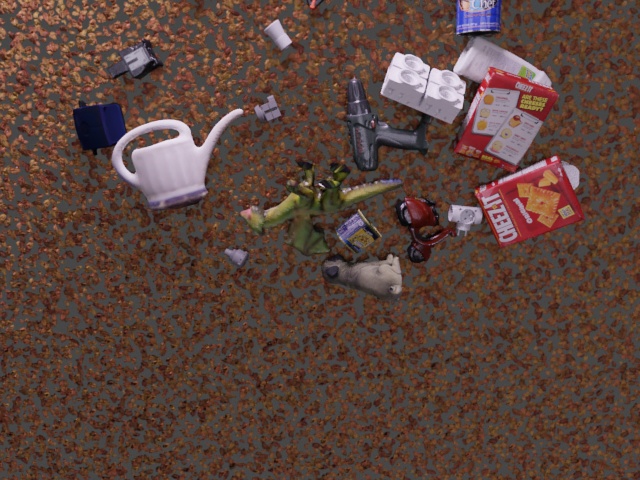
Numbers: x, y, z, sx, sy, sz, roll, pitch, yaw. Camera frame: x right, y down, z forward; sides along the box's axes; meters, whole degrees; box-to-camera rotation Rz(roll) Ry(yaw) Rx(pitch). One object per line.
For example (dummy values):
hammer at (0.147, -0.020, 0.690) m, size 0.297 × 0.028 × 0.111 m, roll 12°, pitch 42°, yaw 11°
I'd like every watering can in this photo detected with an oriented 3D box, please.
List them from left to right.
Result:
watering can at (-0.339, -0.197, 1.293) m, size 0.348 × 0.222 × 0.105 m, roll -14°, pitch 13°, yaw -1°

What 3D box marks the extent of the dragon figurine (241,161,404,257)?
dragon figurine at (0.004, -0.067, 1.332) m, size 0.410 × 0.237 × 0.125 m, roll 4°, pitch 32°, yaw -15°
